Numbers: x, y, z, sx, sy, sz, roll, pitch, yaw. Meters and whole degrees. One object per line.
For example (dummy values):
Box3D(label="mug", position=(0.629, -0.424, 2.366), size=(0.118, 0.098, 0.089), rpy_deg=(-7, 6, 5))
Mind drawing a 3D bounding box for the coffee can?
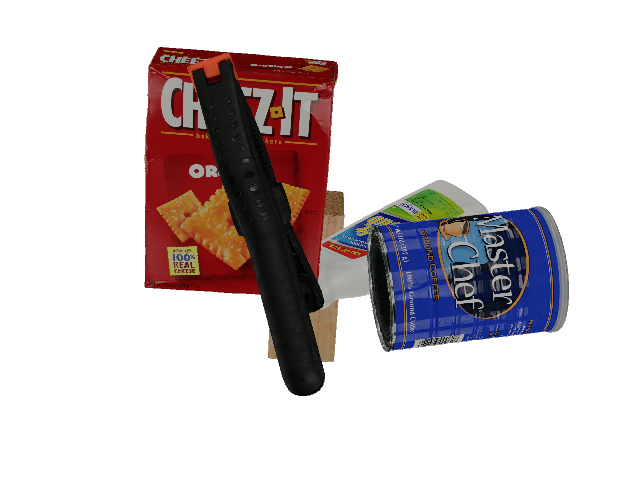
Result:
Box3D(label="coffee can", position=(0.115, 0.031, 0.858), size=(0.140, 0.103, 0.103), rpy_deg=(-6, 1, -5))

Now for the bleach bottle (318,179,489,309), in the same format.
Box3D(label="bleach bottle", position=(0.064, 0.017, 1.186), size=(0.250, 0.068, 0.103), rpy_deg=(-26, 42, -24))

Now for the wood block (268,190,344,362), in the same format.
Box3D(label="wood block", position=(-0.020, 0.044, 1.393), size=(0.090, 0.206, 0.091), rpy_deg=(3, 23, -1))

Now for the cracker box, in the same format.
Box3D(label="cracker box", position=(-0.074, -0.058, 0.969), size=(0.164, 0.214, 0.072), rpy_deg=(4, 24, -2))

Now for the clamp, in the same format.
Box3D(label="clamp", position=(-0.037, -0.017, 0.697), size=(0.036, 0.210, 0.164), rpy_deg=(-18, 7, 4))
